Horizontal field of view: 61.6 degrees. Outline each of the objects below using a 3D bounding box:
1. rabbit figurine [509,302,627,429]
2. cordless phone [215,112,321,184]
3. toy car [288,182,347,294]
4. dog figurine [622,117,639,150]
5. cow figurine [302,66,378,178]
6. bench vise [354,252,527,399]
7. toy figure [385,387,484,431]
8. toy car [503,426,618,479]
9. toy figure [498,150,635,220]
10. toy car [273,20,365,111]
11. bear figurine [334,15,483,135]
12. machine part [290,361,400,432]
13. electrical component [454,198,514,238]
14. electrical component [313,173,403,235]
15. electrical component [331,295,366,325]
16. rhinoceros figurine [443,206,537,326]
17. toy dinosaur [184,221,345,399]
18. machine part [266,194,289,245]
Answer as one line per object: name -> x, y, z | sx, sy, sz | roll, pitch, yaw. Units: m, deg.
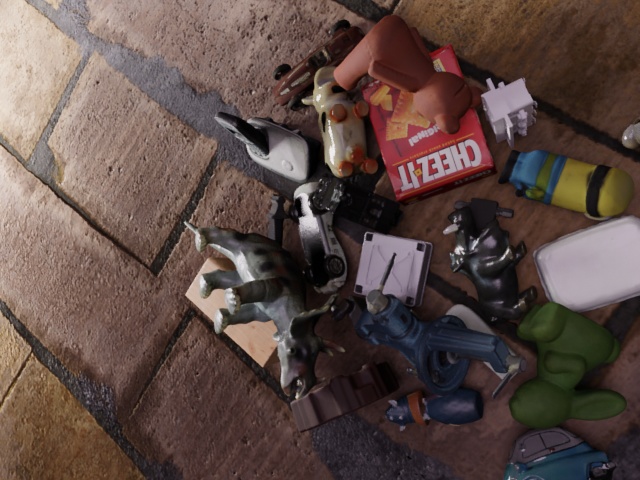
rabbit figurine -> 0.341, 0.195, 0.771 | 0.159, 0.121, 0.170 | 29, 83, 1
cordless phone -> -0.089, -0.175, 0.941 | 0.147, 0.184, 0.088 | 28, 93, 23
toy car -> -0.002, -0.003, 0.955 | 0.073, 0.056, 0.201 | -24, 77, 47
dog figurine -> 0.538, -0.116, 0.724 | 0.190, 0.121, 0.172 | 56, 142, -1
cow figurine -> 0.032, -0.204, 0.935 | 0.085, 0.127, 0.194 | -14, 98, -20
bench vise -> 0.175, 0.145, 0.780 | 0.241, 0.129, 0.223 | 1, 130, 49
toy figure -> 0.181, 0.271, 0.864 | 0.155, 0.057, 0.064 | -13, 76, 27
toy car -> 0.331, 0.322, 0.774 | 0.162, 0.109, 0.103 | -27, 59, 11
toy figure -> 0.361, -0.084, 0.793 | 0.180, 0.089, 0.082 | 23, 101, 20
toy car -> -0.005, -0.319, 0.987 | 0.202, 0.053, 0.089 | -29, 79, 18
bear figurine -> 0.140, -0.241, 0.820 | 0.196, 0.132, 0.120 | 42, 67, -11
machine part -> 0.039, 0.250, 0.868 | 0.179, 0.179, 0.056 | -30, 72, 19
electrical component -> 0.261, -0.034, 0.868 | 0.094, 0.021, 0.063 | 13, 92, 23
electrical component -> 0.068, -0.058, 0.893 | 0.058, 0.134, 0.115 | -67, 24, 9
electrical component -> 0.065, 0.128, 0.904 | 0.045, 0.102, 0.078 | -44, 62, 19
rhinoceros figurine -> 0.259, 0.036, 0.830 | 0.112, 0.073, 0.190 | -21, 93, 39
toy dinosaur -> -0.095, 0.062, 0.896 | 0.405, 0.192, 0.131 | 58, 139, 45
machine part -> -0.081, -0.014, 0.992 | 0.039, 0.084, 0.138 | 0, 98, -21
